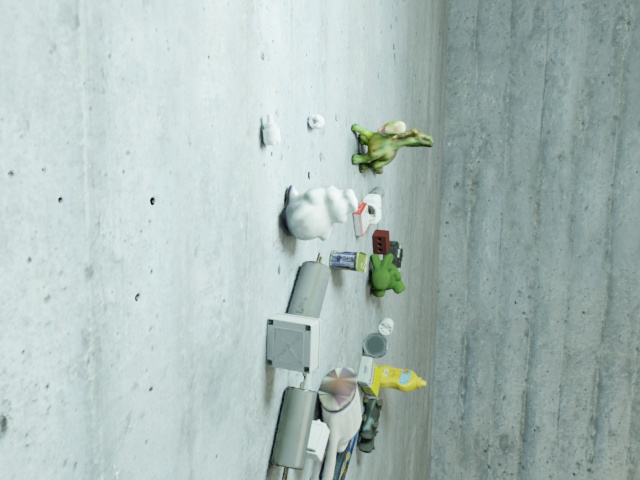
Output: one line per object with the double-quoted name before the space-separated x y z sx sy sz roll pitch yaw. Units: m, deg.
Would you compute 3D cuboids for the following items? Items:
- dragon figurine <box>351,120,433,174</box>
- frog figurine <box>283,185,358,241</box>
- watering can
"dragon figurine" 0.236 -0.285 1.626 0.407 0.242 0.123 22 68 -66
"frog figurine" 0.004 -0.058 1.154 0.125 0.159 0.134 -56 144 -50
"watering can" 0.050 0.508 1.428 0.355 0.104 0.220 -60 146 -54
